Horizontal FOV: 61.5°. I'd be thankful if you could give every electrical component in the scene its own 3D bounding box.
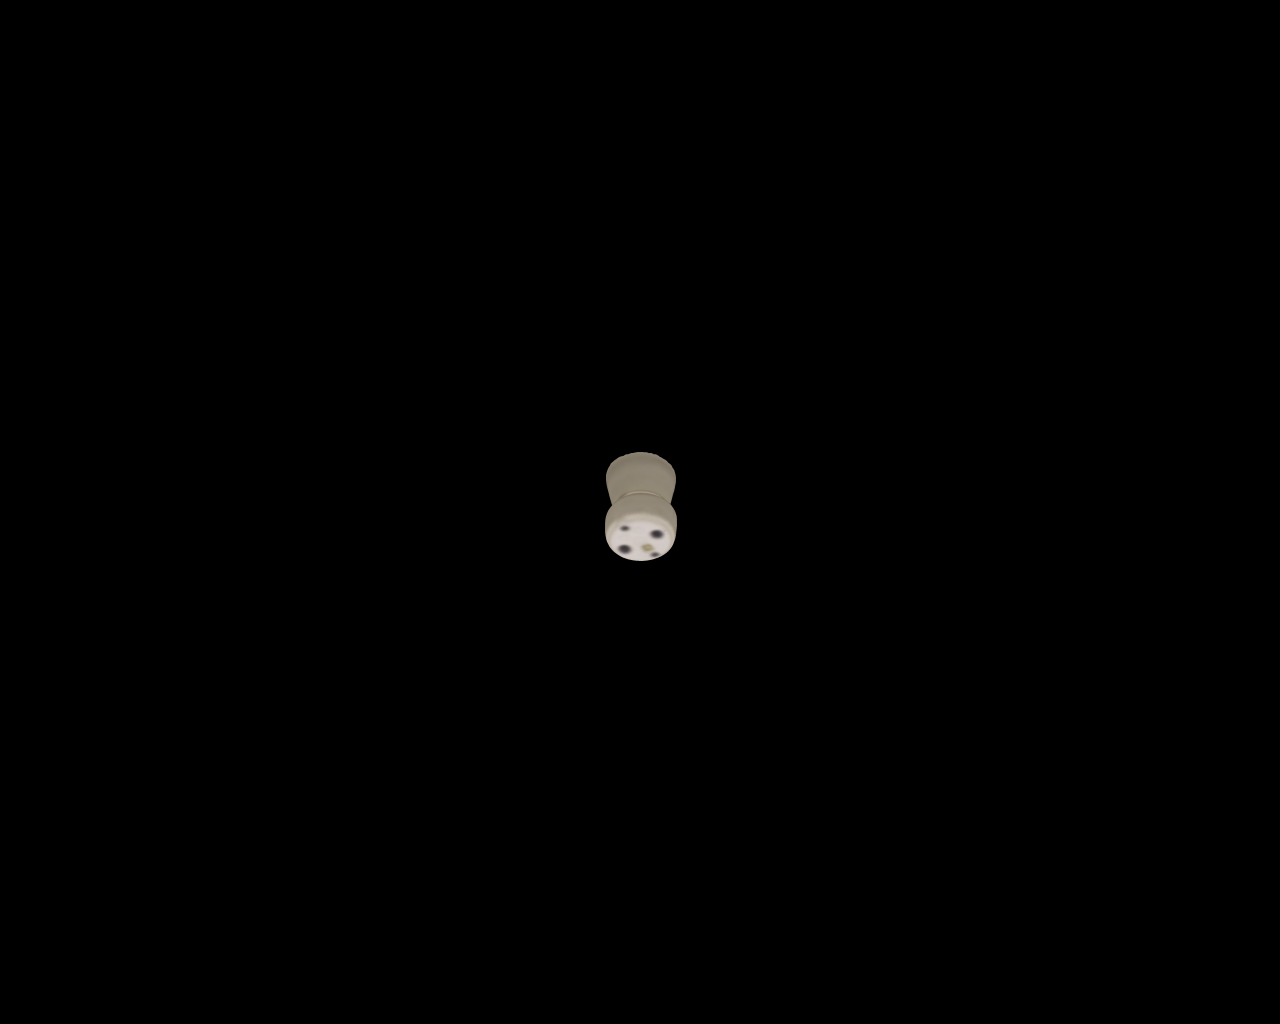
[{"bbox_3d":[0.001,-0.003,0.650,0.045,0.055,0.044,0,-43,0],"label":"electrical component"}]
